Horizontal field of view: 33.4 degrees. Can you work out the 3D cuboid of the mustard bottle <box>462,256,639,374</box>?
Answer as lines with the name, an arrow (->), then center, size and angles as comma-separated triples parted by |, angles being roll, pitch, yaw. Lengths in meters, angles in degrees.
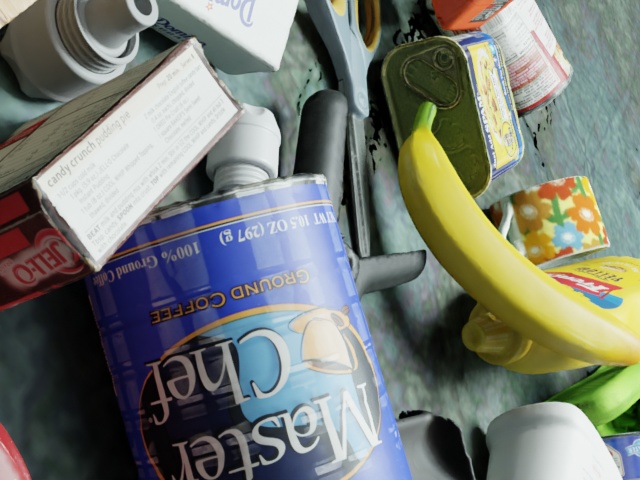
mustard bottle -> 0.157, 0.049, 0.687 | 0.191, 0.096, 0.058 | -7, 109, -44

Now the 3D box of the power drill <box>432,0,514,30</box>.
power drill -> 0.051, -0.218, 0.654 | 0.187, 0.057, 0.184 | 56, 27, 3

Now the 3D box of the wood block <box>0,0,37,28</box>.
wood block -> -0.169, -0.146, 0.314 | 0.206, 0.090, 0.090 | 57, 37, -22

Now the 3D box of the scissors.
scissors -> 0.010, -0.095, 0.614 | 0.096, 0.016, 0.201 | 42, 44, -47

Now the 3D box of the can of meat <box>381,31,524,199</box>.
can of meat -> 0.088, -0.081, 0.684 | 0.083, 0.058, 0.102 | -29, 107, -59

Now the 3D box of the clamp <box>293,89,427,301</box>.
clamp -> -0.003, 0.001, 0.532 | 0.120, 0.039, 0.171 | 61, 35, -12

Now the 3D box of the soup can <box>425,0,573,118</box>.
soup can -> 0.129, -0.147, 0.771 | 0.102, 0.069, 0.068 | 51, 38, -28

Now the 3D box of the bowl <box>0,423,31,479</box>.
bowl -> -0.129, 0.091, 0.290 | 0.161, 0.055, 0.162 | 30, 52, -47

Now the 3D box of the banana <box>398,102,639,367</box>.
banana -> 0.105, 0.007, 0.609 | 0.069, 0.037, 0.198 | -37, 84, -22

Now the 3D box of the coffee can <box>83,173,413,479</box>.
coffee can -> -0.027, 0.056, 0.412 | 0.102, 0.103, 0.140 | -11, 84, -57

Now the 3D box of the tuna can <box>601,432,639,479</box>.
tuna can -> 0.203, 0.154, 0.719 | 0.086, 0.086, 0.034 | 22, 56, -50

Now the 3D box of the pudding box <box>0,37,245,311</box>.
pudding box -> -0.089, -0.019, 0.369 | 0.039, 0.090, 0.113 | 57, 35, -20

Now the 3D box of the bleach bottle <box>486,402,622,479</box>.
bleach bottle -> 0.116, 0.208, 0.569 | 0.102, 0.068, 0.250 | 56, 33, -22

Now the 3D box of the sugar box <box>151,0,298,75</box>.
sugar box -> -0.039, -0.178, 0.512 | 0.093, 0.048, 0.176 | 28, 75, -44
